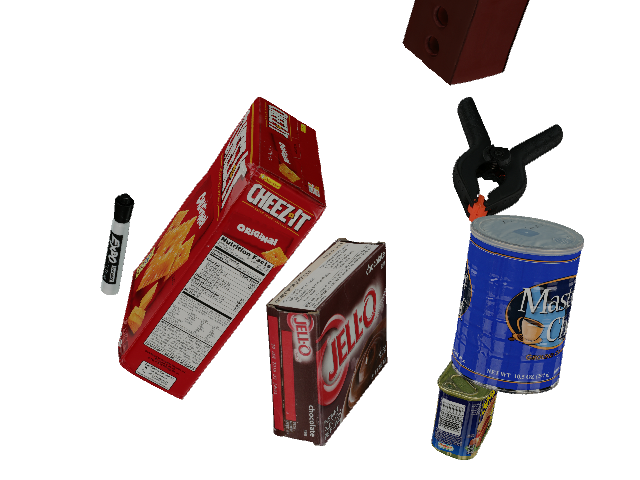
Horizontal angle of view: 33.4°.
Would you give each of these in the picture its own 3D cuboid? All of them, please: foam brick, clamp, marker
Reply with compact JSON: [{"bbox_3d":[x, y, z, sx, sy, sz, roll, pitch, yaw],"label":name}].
[{"bbox_3d":[0.095,-0.148,0.685,0.051,0.078,0.053,-21,53,-32],"label":"foam brick"},{"bbox_3d":[0.182,-0.091,1.161,0.120,0.039,0.171,22,49,19],"label":"clamp"},{"bbox_3d":[-0.202,0.004,1.063,0.020,0.121,0.020,11,36,-9],"label":"marker"}]

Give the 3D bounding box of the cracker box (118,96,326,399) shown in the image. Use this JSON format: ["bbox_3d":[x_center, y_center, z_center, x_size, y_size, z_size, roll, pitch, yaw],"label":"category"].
[{"bbox_3d":[-0.086,0.002,0.903,0.072,0.214,0.164,30,21,-18],"label":"cracker box"}]

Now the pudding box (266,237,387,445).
[{"bbox_3d":[0.007,0.059,0.666,0.039,0.090,0.113,8,25,20],"label":"pudding box"}]

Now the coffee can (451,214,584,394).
[{"bbox_3d":[0.181,0.057,0.991,0.103,0.140,0.103,5,17,-2],"label":"coffee can"}]

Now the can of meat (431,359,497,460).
[{"bbox_3d":[0.162,0.182,1.184,0.057,0.084,0.102,15,26,20],"label":"can of meat"}]
